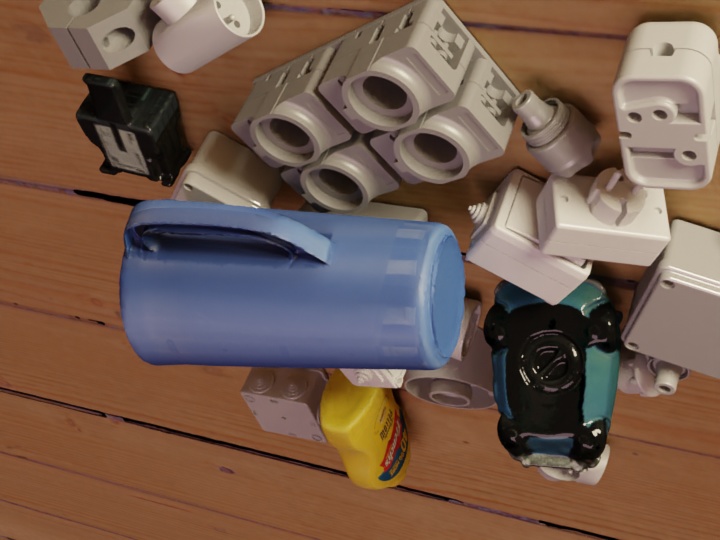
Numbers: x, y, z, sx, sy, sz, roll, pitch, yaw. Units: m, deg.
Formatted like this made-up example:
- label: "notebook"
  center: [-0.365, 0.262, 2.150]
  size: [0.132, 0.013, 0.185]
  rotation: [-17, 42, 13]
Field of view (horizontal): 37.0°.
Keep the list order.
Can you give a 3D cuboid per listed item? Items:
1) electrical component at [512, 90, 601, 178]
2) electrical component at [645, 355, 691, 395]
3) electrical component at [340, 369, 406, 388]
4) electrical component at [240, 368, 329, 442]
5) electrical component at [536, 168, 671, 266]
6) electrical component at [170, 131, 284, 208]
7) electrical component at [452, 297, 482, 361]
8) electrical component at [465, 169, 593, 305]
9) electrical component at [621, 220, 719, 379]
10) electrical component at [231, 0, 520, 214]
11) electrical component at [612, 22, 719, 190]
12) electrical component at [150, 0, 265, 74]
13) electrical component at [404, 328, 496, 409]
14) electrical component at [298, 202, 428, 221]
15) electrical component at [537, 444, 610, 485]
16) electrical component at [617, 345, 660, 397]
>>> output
- label: "electrical component"
  center: [0.129, -0.095, 0.724]
  size: [0.062, 0.043, 0.043]
  rotation: [39, 144, -25]
- label: "electrical component"
  center: [0.252, 0.071, 0.869]
  size: [0.048, 0.062, 0.048]
  rotation: [16, 147, 11]
- label: "electrical component"
  center: [0.010, 0.063, 0.977]
  size: [0.061, 0.096, 0.061]
  rotation: [-2, 140, 38]
- label: "electrical component"
  center: [-0.076, 0.145, 1.194]
  size: [0.100, 0.048, 0.099]
  rotation: [7, 144, 24]
- label: "electrical component"
  center: [0.174, -0.045, 0.744]
  size: [0.083, 0.047, 0.075]
  rotation: [6, 148, -8]
- label: "electrical component"
  center: [-0.121, -0.055, 0.924]
  size: [0.078, 0.057, 0.113]
  rotation: [29, 147, -9]
- label: "electrical component"
  center: [0.077, 0.047, 0.953]
  size: [0.047, 0.055, 0.055]
  rotation: [18, 147, 16]
- label: "electrical component"
  center: [0.127, -0.029, 0.803]
  size: [0.096, 0.061, 0.061]
  rotation: [27, 147, -6]
- label: "electrical component"
  center: [0.265, 0.027, 0.804]
  size: [0.109, 0.056, 0.108]
  rotation: [19, 147, 7]
- label: "electrical component"
  center: [0.007, -0.108, 0.766]
  size: [0.186, 0.060, 0.105]
  rotation: [-15, 132, 44]
- label: "electrical component"
  center: [0.191, -0.103, 0.660]
  size: [0.054, 0.059, 0.095]
  rotation: [6, 143, 26]
- label: "electrical component"
  center: [-0.119, -0.183, 0.751]
  size: [0.077, 0.044, 0.079]
  rotation: [-16, 131, 45]
- label: "electrical component"
  center: [0.090, 0.093, 1.024]
  size: [0.099, 0.064, 0.099]
  rotation: [10, 157, 4]
- label: "electrical component"
  center: [0.000, 0.000, 0.901]
  size: [0.109, 0.056, 0.108]
  rotation: [9, 123, 21]
- label: "electrical component"
  center: [0.202, 0.190, 1.089]
  size: [0.077, 0.044, 0.079]
  rotation: [22, 147, 2]
- label: "electrical component"
  center: [0.230, 0.085, 0.922]
  size: [0.062, 0.048, 0.048]
  rotation: [-8, 136, 49]
